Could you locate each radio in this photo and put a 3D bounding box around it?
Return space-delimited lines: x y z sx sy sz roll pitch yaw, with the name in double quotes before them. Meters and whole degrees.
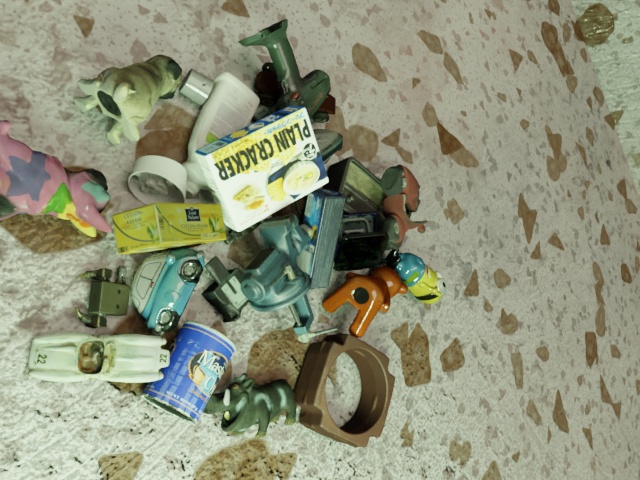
"radio" 0.107 -0.075 1.256 0.229 0.073 0.131 35 60 -29

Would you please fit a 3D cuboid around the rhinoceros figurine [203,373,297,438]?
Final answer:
"rhinoceros figurine" -0.124 0.299 0.982 0.190 0.073 0.112 5 81 -42

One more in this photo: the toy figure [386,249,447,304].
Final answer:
"toy figure" 0.234 0.089 1.323 0.180 0.089 0.082 32 58 -21

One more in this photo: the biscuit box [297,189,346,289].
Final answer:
"biscuit box" -0.002 -0.003 1.104 0.063 0.059 0.202 -3 111 -43

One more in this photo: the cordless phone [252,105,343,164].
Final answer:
"cordless phone" -0.055 -0.230 1.163 0.184 0.088 0.146 47 54 1

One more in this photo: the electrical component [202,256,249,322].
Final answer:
"electrical component" -0.179 0.088 1.004 0.119 0.048 0.075 52 53 -18

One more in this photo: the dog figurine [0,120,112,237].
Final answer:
"dog figurine" -0.425 -0.060 0.800 0.219 0.109 0.191 44 56 -27

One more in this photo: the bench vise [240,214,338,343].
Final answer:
"bench vise" -0.059 0.080 1.017 0.224 0.129 0.240 -66 139 -58

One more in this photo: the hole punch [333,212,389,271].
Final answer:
"hole punch" 0.078 0.003 1.169 0.142 0.115 0.092 -7 45 -18

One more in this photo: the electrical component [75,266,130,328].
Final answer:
"electrical component" -0.352 0.091 0.868 0.078 0.045 0.102 15 72 -66

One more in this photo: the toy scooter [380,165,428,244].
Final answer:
"toy scooter" 0.199 -0.076 1.239 0.135 0.075 0.184 14 76 -37

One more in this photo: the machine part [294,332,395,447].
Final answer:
"machine part" 0.052 0.311 1.122 0.201 0.087 0.201 34 63 -29

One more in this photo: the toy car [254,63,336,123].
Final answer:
"toy car" -0.053 -0.321 1.190 0.202 0.053 0.089 10 73 -33

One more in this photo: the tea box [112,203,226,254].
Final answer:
"tea box" -0.248 -0.020 0.903 0.169 0.098 0.068 -7 86 -65

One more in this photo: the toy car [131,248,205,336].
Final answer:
"toy car" -0.266 0.077 0.912 0.103 0.109 0.161 27 75 -7

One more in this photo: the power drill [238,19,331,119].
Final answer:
"power drill" -0.077 -0.320 1.077 0.232 0.086 0.207 -47 115 -36

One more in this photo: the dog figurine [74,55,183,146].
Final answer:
"dog figurine" -0.297 -0.268 0.910 0.190 0.172 0.121 -50 123 -27

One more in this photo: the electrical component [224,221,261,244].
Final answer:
"electrical component" -0.145 -0.025 1.045 0.094 0.063 0.021 -43 108 -38

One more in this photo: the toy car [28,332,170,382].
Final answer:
"toy car" -0.335 0.180 0.825 0.202 0.056 0.073 5 77 -17

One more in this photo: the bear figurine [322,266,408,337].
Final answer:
"bear figurine" 0.110 0.122 1.209 0.120 0.132 0.196 41 16 14
